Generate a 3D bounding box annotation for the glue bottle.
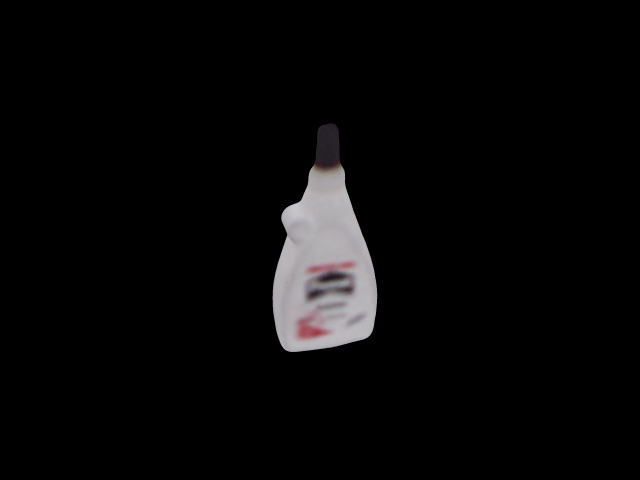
[{"bbox_3d":[0.004,0.001,0.400,0.078,0.173,0.037,-10,34,-15],"label":"glue bottle"}]
